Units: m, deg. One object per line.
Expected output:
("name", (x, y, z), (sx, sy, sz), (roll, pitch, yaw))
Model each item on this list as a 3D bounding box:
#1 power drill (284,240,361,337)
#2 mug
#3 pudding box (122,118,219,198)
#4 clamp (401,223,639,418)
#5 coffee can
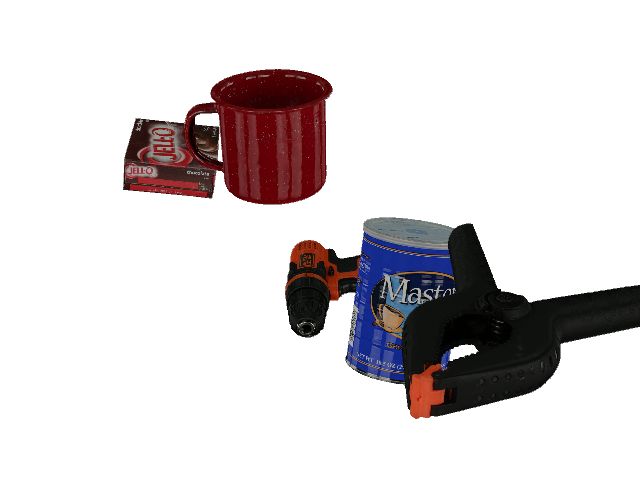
("power drill", (0.052, 0.051, 1.238), (0.187, 0.057, 0.184), (-2, 28, 1))
("mug", (-0.049, -0.080, 0.832), (0.117, 0.081, 0.093), (0, 28, 2))
("pudding box", (-0.150, -0.085, 1.084), (0.090, 0.039, 0.113), (6, 25, -7))
("clamp", (0.106, 0.046, 0.664), (0.165, 0.036, 0.209), (21, 33, 37))
("coffee can", (0.084, 0.057, 1.037), (0.103, 0.140, 0.103), (7, 12, -2))
